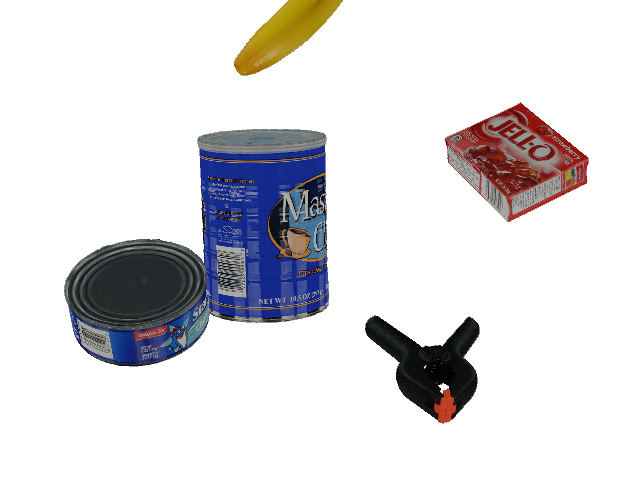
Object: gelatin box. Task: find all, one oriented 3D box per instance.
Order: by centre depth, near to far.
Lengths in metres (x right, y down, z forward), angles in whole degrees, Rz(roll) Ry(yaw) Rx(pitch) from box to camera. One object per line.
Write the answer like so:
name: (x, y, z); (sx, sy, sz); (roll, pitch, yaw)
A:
gelatin box: (0.150, -0.063, 0.821); (0.073, 0.030, 0.089); (-25, 45, -13)

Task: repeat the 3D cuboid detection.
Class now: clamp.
clamp: (0.121, 0.121, 1.069); (0.120, 0.039, 0.171); (-8, 30, -9)

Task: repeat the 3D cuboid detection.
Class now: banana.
banana: (-0.010, -0.208, 0.920); (0.070, 0.037, 0.197); (-17, 34, 38)

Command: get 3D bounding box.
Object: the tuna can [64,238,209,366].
tuna can: (-0.111, 0.037, 0.652); (0.086, 0.034, 0.086); (-1, 36, 1)

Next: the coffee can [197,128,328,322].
coffee can: (-0.045, -0.015, 0.863); (0.103, 0.140, 0.103); (-1, 12, 0)
